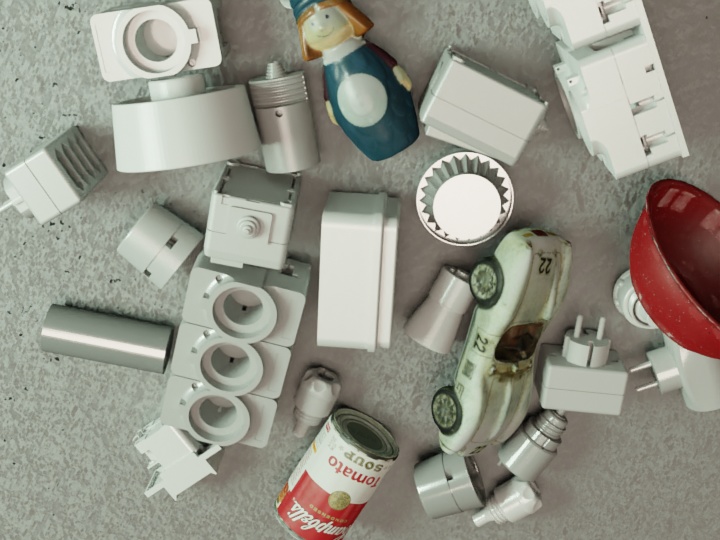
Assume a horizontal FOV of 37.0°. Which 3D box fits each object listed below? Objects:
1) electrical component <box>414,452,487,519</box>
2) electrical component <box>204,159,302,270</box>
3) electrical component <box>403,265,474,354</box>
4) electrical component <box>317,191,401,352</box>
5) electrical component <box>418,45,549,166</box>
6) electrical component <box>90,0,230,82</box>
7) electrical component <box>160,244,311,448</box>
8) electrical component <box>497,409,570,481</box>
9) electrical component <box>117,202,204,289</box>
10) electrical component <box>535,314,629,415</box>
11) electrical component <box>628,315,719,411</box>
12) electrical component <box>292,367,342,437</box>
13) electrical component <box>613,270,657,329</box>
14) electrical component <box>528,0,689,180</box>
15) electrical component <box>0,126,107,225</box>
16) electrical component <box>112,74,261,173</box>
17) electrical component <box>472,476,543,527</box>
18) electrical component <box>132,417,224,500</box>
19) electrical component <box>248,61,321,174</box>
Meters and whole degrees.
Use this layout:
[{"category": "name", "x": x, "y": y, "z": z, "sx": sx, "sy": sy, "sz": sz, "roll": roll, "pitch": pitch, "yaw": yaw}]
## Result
[{"category": "electrical component", "x": 0.077, "y": 0.183, "z": 0.922, "sx": 0.047, "sy": 0.055, "sz": 0.055, "roll": -21, "pitch": 108, "yaw": 12}, {"category": "electrical component", "x": -0.082, "y": -0.038, "z": 0.824, "sx": 0.062, "sy": 0.096, "sz": 0.061, "roll": 11, "pitch": 113, "yaw": -3}, {"category": "electrical component", "x": 0.069, "y": 0.030, "z": 0.875, "sx": 0.044, "sy": 0.044, "sz": 0.065, "roll": 27, "pitch": 103, "yaw": -8}, {"category": "electrical component", "x": 0.000, "y": 0.000, "z": 0.846, "sx": 0.057, "sy": 0.078, "sz": 0.113, "roll": 4, "pitch": 110, "yaw": 3}, {"category": "electrical component", "x": 0.095, "y": -0.118, "z": 0.811, "sx": 0.096, "sy": 0.061, "sz": 0.061, "roll": 25, "pitch": 108, "yaw": -8}, {"category": "electrical component", "x": -0.148, "y": -0.173, "z": 0.799, "sx": 0.089, "sy": 0.055, "sz": 0.050, "roll": -8, "pitch": 109, "yaw": 4}, {"category": "electrical component", "x": -0.101, "y": 0.063, "z": 0.869, "sx": 0.089, "sy": 0.061, "sz": 0.150, "roll": 14, "pitch": 116, "yaw": -4}, {"category": "electrical component", "x": 0.151, "y": 0.143, "z": 0.914, "sx": 0.040, "sy": 0.040, "sz": 0.078, "roll": 32, "pitch": 107, "yaw": -10}, {"category": "electrical component", "x": -0.159, "y": -0.020, "z": 0.855, "sx": 0.047, "sy": 0.055, "sz": 0.055, "roll": 38, "pitch": 106, "yaw": -8}, {"category": "electrical component", "x": 0.184, "y": 0.073, "z": 0.884, "sx": 0.066, "sy": 0.047, "sz": 0.076, "roll": 6, "pitch": 109, "yaw": -1}, {"category": "electrical component", "x": 0.262, "y": 0.079, "z": 0.887, "sx": 0.079, "sy": 0.043, "sz": 0.077, "roll": -20, "pitch": 108, "yaw": 8}, {"category": "electrical component", "x": -0.041, "y": 0.114, "z": 0.910, "sx": 0.035, "sy": 0.035, "sz": 0.061, "roll": 22, "pitch": 111, "yaw": -7}, {"category": "electrical component", "x": 0.231, "y": 0.027, "z": 0.859, "sx": 0.048, "sy": 0.062, "sz": 0.048, "roll": 0, "pitch": 109, "yaw": 1}, {"category": "electrical component", "x": 0.166, "y": -0.168, "z": 0.768, "sx": 0.060, "sy": 0.105, "sz": 0.186, "roll": -21, "pitch": 108, "yaw": 8}, {"category": "electrical component", "x": -0.246, "y": -0.065, "z": 0.824, "sx": 0.076, "sy": 0.083, "sz": 0.047, "roll": -29, "pitch": 107, "yaw": 11}, {"category": "electrical component", "x": -0.131, "y": -0.112, "z": 0.796, "sx": 0.108, "sy": 0.108, "sz": 0.060, "roll": -7, "pitch": 103, "yaw": 4}, {"category": "electrical component", "x": 0.127, "y": 0.205, "z": 0.939, "sx": 0.061, "sy": 0.035, "sz": 0.035, "roll": -33, "pitch": 106, "yaw": 14}, {"category": "electrical component", "x": -0.156, "y": 0.153, "z": 0.923, "sx": 0.081, "sy": 0.042, "sz": 0.063, "roll": -35, "pitch": 102, "yaw": 12}, {"category": "electrical component", "x": -0.058, "y": -0.119, "z": 0.823, "sx": 0.043, "sy": 0.043, "sz": 0.081, "roll": -9, "pitch": 109, "yaw": 4}]
